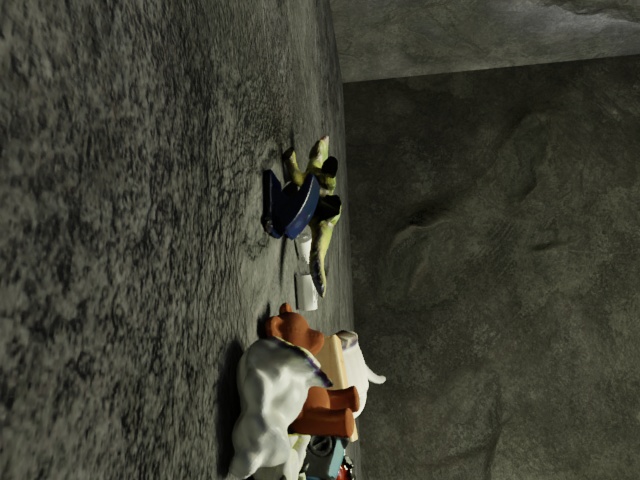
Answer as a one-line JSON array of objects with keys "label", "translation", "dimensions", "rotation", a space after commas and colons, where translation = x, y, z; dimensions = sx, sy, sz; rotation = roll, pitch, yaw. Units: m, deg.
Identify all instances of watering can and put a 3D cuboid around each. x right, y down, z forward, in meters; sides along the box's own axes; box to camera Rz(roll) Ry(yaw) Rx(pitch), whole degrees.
[{"label": "watering can", "translation": [0.086, 0.356, 1.413], "dimensions": [0.349, 0.103, 0.225], "rotation": [-11, 87, -62]}]

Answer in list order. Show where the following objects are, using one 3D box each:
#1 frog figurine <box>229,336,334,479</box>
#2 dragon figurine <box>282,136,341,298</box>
[{"label": "frog figurine", "translation": [-0.070, 0.208, 0.641], "dimensions": [0.162, 0.123, 0.134], "rotation": [-51, 164, -23]}, {"label": "dragon figurine", "translation": [0.003, -0.057, 1.127], "dimensions": [0.239, 0.122, 0.417], "rotation": [59, 28, -68]}]
